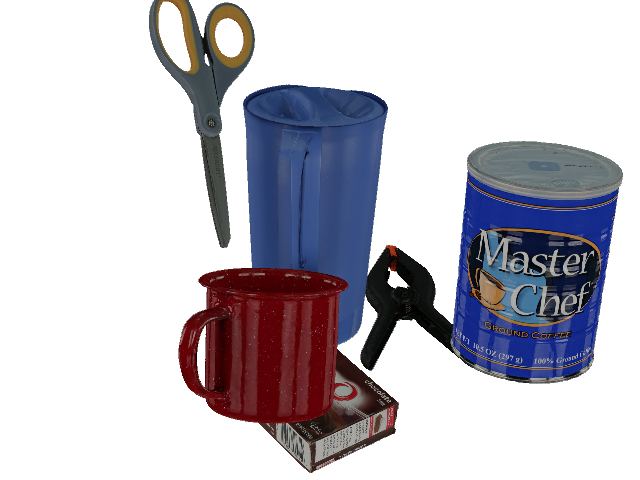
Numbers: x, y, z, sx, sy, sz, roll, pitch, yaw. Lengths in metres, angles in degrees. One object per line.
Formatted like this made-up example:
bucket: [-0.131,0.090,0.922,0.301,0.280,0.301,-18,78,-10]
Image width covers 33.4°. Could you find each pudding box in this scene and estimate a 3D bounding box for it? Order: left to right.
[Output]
pudding box: [-0.004,0.132,0.883,0.089,0.039,0.114,-20,40,-30]

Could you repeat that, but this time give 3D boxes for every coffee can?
coffee can: [0.147,0.013,0.740,0.103,0.140,0.103,2,23,-1]

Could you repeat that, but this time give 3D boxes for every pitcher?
pitcher: [-0.011,-0.018,1.019,0.149,0.243,0.145,-14,29,-32]

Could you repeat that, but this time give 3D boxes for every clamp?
clamp: [0.103,0.075,1.182,0.120,0.171,0.039,5,-43,-5]

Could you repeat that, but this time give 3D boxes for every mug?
mug: [-0.039,0.065,0.657,0.093,0.081,0.117,9,10,41]

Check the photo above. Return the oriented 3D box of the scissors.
scissors: [-0.074,-0.103,0.836,0.096,0.202,0.016,-22,2,-32]
